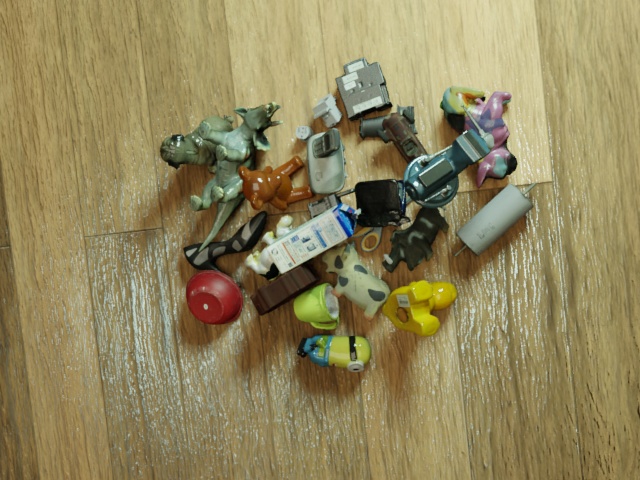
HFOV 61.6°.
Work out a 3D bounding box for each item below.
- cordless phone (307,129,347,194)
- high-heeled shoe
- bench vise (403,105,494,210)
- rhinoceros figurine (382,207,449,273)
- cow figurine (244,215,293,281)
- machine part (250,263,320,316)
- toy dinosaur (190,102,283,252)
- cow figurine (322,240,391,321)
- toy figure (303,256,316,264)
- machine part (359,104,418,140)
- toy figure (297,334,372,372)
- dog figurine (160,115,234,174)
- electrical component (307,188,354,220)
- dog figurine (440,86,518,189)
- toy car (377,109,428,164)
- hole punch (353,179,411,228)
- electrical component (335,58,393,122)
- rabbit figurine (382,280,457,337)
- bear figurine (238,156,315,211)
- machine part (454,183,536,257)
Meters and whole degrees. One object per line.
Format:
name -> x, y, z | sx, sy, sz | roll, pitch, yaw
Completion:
cordless phone -> 0.028, -0.184, 1.256 | 0.089, 0.184, 0.146 | -5, 92, -11
high-heeled shoe -> -0.246, -0.011, 1.385 | 0.145, 0.086, 0.248 | 39, 106, 7
bench vise -> 0.266, -0.148, 1.168 | 0.129, 0.240, 0.223 | 43, 78, 6
rhinoceros figurine -> 0.225, 0.004, 1.281 | 0.112, 0.073, 0.190 | 38, 100, 8
cow figurine -> -0.106, 0.022, 1.363 | 0.098, 0.068, 0.167 | 40, 104, 3
machine part -> -0.083, 0.118, 1.313 | 0.179, 0.179, 0.056 | -33, 82, 13
toy dinosaur -> -0.214, -0.171, 1.343 | 0.131, 0.192, 0.404 | 34, 119, 30
cow figurine -> 0.086, 0.088, 1.313 | 0.195, 0.085, 0.127 | 38, 106, 11
toy figure -> -0.001, -0.003, 1.340 | 0.154, 0.058, 0.064 | -44, 76, 13
machine part -> 0.163, -0.279, 1.301 | 0.139, 0.039, 0.084 | -9, 99, 12
toy figure -> 0.038, 0.274, 1.336 | 0.180, 0.082, 0.089 | 9, 97, 15
dog figurine -> -0.299, -0.251, 1.333 | 0.121, 0.190, 0.172 | 28, 97, 10
electrical component -> 0.034, -0.087, 1.323 | 0.119, 0.075, 0.047 | -17, 89, 11
dog figurine -> 0.358, -0.229, 1.223 | 0.192, 0.108, 0.219 | 10, 98, 12
toy car -> 0.218, -0.210, 1.265 | 0.089, 0.053, 0.202 | -34, 100, 10
hole punch -> 0.149, -0.090, 1.286 | 0.142, 0.092, 0.115 | -2, 100, 20
electrical component -> 0.104, -0.368, 1.299 | 0.115, 0.058, 0.134 | -16, 89, 12
rabbit figurine -> 0.242, 0.150, 1.254 | 0.162, 0.173, 0.122 | -27, 84, 58
bear figurine -> -0.106, -0.137, 1.290 | 0.132, 0.196, 0.120 | -24, 84, 12
machine part -> 0.400, -0.045, 1.234 | 0.243, 0.079, 0.079 | -43, 83, 11
